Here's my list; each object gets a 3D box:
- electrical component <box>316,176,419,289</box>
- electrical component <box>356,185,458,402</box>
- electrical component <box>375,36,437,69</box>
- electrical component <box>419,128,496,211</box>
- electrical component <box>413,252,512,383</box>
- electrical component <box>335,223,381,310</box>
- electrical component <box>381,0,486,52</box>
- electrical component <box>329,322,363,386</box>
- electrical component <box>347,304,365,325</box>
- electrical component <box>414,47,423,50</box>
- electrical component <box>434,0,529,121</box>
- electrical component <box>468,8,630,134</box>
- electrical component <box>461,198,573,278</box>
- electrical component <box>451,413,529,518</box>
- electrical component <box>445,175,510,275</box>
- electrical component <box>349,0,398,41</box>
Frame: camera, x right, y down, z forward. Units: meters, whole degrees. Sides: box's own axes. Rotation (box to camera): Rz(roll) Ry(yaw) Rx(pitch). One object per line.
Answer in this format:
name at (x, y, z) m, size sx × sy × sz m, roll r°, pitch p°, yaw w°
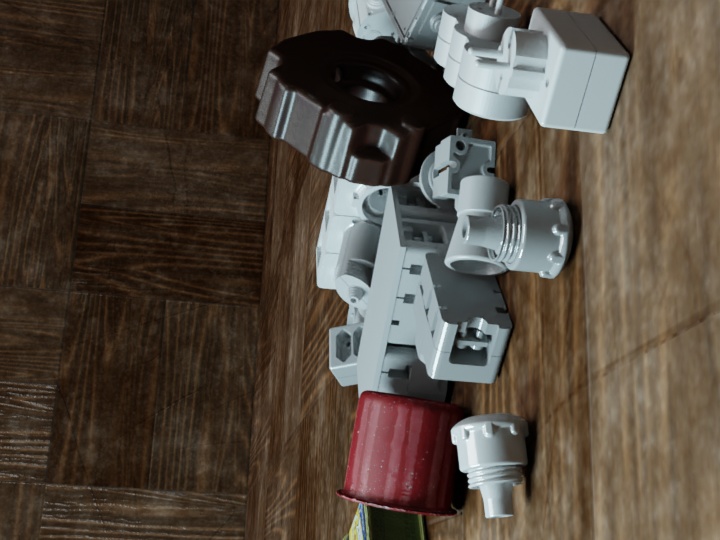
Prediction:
electrical component at (0.013, -0.045, 1.027) m, size 0.150 × 0.089 × 0.061 m, roll 105°, pitch 166°, yaw -45°
electrical component at (0.043, 0.037, 0.882) m, size 0.105 × 0.060 × 0.186 m, roll -95°, pitch 13°, yaw -58°
electrical component at (0.040, -0.185, 1.016) m, size 0.057 × 0.078 × 0.058 m, roll 54°, pitch 139°, yaw 46°
electrical component at (0.074, -0.073, 0.821) m, size 0.055 × 0.048 × 0.066 m, roll 160°, pitch 115°, yaw -71°
electrical component at (0.070, 0.036, 0.766) m, size 0.089 × 0.050 × 0.055 m, roll -99°, pitch 18°, yaw -57°
electrical component at (0.000, 0.000, 0.963) m, size 0.081 × 0.043 × 0.043 m, roll -78°, pitch 1°, yaw -47°
electrical component at (0.064, -0.224, 0.895) m, size 0.061 × 0.061 × 0.096 m, roll -61°, pitch 34°, yaw 36°
electrical component at (0.012, 0.090, 1.059) m, size 0.076 × 0.066 × 0.047 m, roll 61°, pitch -157°, yaw -52°
electrical component at (0.015, 0.043, 1.108) m, size 0.077 × 0.044 × 0.079 m, roll -95°, pitch 14°, yaw -47°
electrical component at (0.062, -0.236, 0.981) m, size 0.045 × 0.045 × 0.055 m, roll -95°, pitch 14°, yaw -47°
electrical component at (0.090, -0.164, 0.750) m, size 0.138 × 0.052 × 0.073 m, roll -100°, pitch 18°, yaw -60°
electrical component at (0.099, -0.114, 0.598) m, size 0.065 × 0.077 × 0.047 m, roll -100°, pitch 18°, yaw -58°
electrical component at (0.091, -0.021, 0.634) m, size 0.048 × 0.062 × 0.048 m, roll -175°, pitch 90°, yaw -81°
electrical component at (0.083, 0.121, 0.667) m, size 0.048 × 0.048 × 0.062 m, roll 122°, pitch 145°, yaw -69°
electrical component at (0.085, -0.033, 0.751) m, size 0.044 × 0.044 × 0.065 m, roll 129°, pitch 150°, yaw -73°
electrical component at (0.030, -0.254, 1.078) m, size 0.080 × 0.080 × 0.051 m, roll 109°, pitch 158°, yaw -55°
